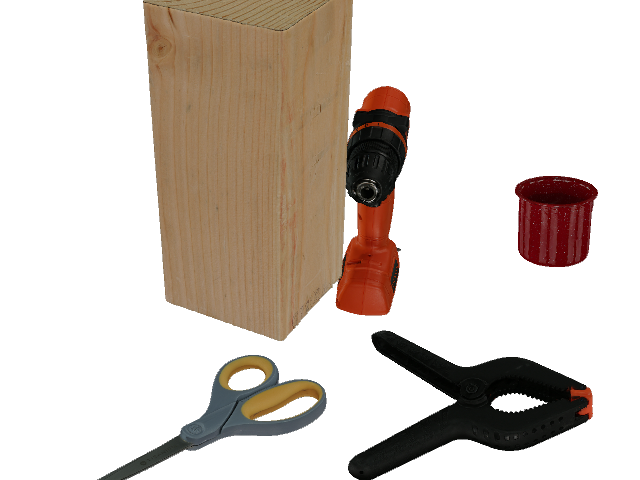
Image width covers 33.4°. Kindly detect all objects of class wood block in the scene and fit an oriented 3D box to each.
[{"bbox_3d":[-0.041,-0.055,0.653,0.091,0.206,0.090,17,37,22],"label":"wood block"}]

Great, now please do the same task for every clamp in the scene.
[{"bbox_3d":[0.127,0.149,0.929,0.210,0.036,0.164,3,43,19],"label":"clamp"}]

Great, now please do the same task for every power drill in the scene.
[{"bbox_3d":[0.049,-0.027,0.975,0.057,0.188,0.184,9,32,7],"label":"power drill"}]

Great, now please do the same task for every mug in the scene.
[{"bbox_3d":[0.280,-0.025,1.244,0.093,0.081,0.117,20,33,41],"label":"mug"}]

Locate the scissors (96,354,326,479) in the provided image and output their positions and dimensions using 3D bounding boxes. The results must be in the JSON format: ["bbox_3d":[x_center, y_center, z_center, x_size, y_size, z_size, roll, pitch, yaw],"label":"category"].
[{"bbox_3d":[-0.093,0.130,0.786,0.201,0.016,0.096,-12,33,-24],"label":"scissors"}]
